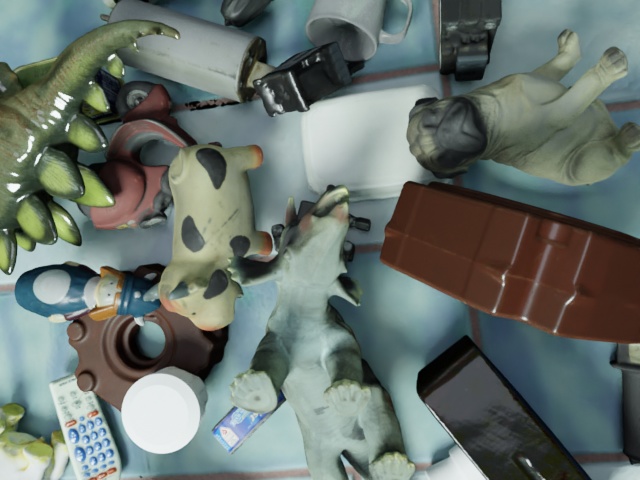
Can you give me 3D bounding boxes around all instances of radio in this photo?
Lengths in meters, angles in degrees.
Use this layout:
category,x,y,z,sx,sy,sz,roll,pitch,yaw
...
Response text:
category,x,y,z,sx,sy,sz,roll,pitch,yaw
radio,0.190,0.202,0.515,0.073,0.131,0.229,-39,82,5

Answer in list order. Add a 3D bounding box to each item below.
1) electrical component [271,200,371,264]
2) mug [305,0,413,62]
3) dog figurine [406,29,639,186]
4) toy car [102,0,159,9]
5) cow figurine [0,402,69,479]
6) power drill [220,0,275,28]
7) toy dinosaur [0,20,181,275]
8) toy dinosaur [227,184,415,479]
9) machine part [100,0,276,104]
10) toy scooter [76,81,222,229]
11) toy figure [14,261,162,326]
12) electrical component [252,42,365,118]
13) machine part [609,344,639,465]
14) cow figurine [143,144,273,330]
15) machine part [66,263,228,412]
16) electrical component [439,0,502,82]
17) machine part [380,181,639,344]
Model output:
category,x,y,z,sx,sy,sz,roll,pitch,yaw
electrical component,-0.002,-0.003,0.600,0.102,0.045,0.078,20,92,9
mug,0.049,-0.263,0.589,0.110,0.080,0.107,13,80,14
dog figurine,0.192,-0.092,0.532,0.191,0.121,0.172,-27,112,8
toy car,-0.176,-0.328,0.628,0.202,0.056,0.073,-11,86,20
cow figurine,-0.385,0.250,0.638,0.167,0.068,0.098,22,96,10
power drill,0.000,-0.317,0.556,0.086,0.207,0.232,37,86,-27
toy dinosaur,-0.306,-0.089,0.552,0.198,0.105,0.471,49,126,-3
toy dinosaur,0.013,0.142,0.535,0.131,0.192,0.404,-13,119,9
machine part,-0.152,-0.219,0.619,0.243,0.079,0.079,19,90,10
toy scooter,-0.192,-0.087,0.622,0.135,0.075,0.183,20,86,6
toy figure,-0.246,0.058,0.574,0.155,0.058,0.064,2,99,10
electrical component,-0.004,-0.179,0.578,0.119,0.075,0.047,-40,118,-25
machine part,0.333,0.161,0.544,0.084,0.039,0.138,3,86,1
cow figurine,-0.118,-0.003,0.561,0.086,0.127,0.194,-4,90,46
machine part,-0.198,0.115,0.620,0.179,0.056,0.179,0,87,7
electrical component,0.151,-0.236,0.554,0.058,0.115,0.134,-1,87,13
machine part,0.174,0.013,0.476,0.201,0.201,0.087,9,100,-35
